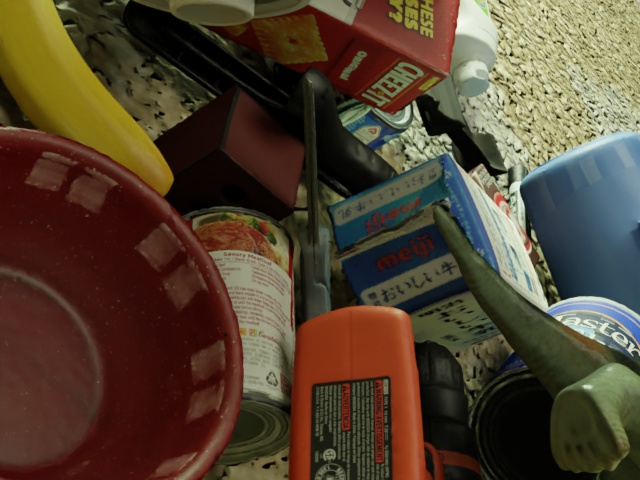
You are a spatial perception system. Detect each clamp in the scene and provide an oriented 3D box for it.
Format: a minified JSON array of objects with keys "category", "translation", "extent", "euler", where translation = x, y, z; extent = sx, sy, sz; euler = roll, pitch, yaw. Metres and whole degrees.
[{"category":"clamp","translation":[-0.004,-0.061,0.617],"extent":[0.209,0.036,0.165],"euler":[38,-4,-42]}]

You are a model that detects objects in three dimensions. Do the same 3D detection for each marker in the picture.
[{"category":"marker","translation":[0.172,-0.025,0.921],"extent":[0.020,0.020,0.121],"euler":[42,34,-26]}]

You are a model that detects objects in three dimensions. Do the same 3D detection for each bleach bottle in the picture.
[{"category":"bleach bottle","translation":[0.109,-0.244,0.979],"extent":[0.102,0.068,0.251],"euler":[21,50,-45]}]

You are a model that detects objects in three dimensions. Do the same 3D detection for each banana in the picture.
[{"category":"banana","translation":[-0.128,-0.104,0.513],"extent":[0.037,0.069,0.198],"euler":[102,-29,-72]}]

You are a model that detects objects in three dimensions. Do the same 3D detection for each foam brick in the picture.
[{"category":"foam brick","translation":[-0.054,-0.030,0.538],"extent":[0.053,0.078,0.051],"euler":[40,39,-28]}]

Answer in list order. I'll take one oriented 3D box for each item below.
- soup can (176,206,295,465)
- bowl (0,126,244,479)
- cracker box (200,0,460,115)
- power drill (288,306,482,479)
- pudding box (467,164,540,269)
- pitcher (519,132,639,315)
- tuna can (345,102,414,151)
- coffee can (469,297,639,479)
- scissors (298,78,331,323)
[{"category":"soup can","translation":[-0.044,0.045,0.498],"extent":[0.068,0.069,0.102],"euler":[32,41,-38]},{"category":"bowl","translation":[-0.109,0.037,0.411],"extent":[0.161,0.055,0.162],"euler":[27,44,-30]},{"category":"cracker box","translation":[-0.016,-0.194,0.654],"extent":[0.213,0.072,0.164],"euler":[23,62,-22]},{"category":"power drill","translation":[0.042,0.105,0.517],"extent":[0.187,0.057,0.184],"euler":[57,27,-53]},{"category":"pudding box","translation":[0.120,0.002,0.801],"extent":[0.090,0.039,0.113],"euler":[56,30,-6]},{"category":"pitcher","translation":[0.260,0.037,0.855],"extent":[0.144,0.149,0.243],"euler":[-8,74,-60]},{"category":"tuna can","translation":[0.030,-0.108,0.771],"extent":[0.086,0.034,0.086],"euler":[35,38,-34]},{"category":"coffee can","translation":[0.169,0.108,0.719],"extent":[0.103,0.103,0.140],"euler":[59,31,0]},{"category":"scissors","translation":[-0.004,0.001,0.541],"extent":[0.096,0.016,0.202],"euler":[-97,-176,-63]}]
